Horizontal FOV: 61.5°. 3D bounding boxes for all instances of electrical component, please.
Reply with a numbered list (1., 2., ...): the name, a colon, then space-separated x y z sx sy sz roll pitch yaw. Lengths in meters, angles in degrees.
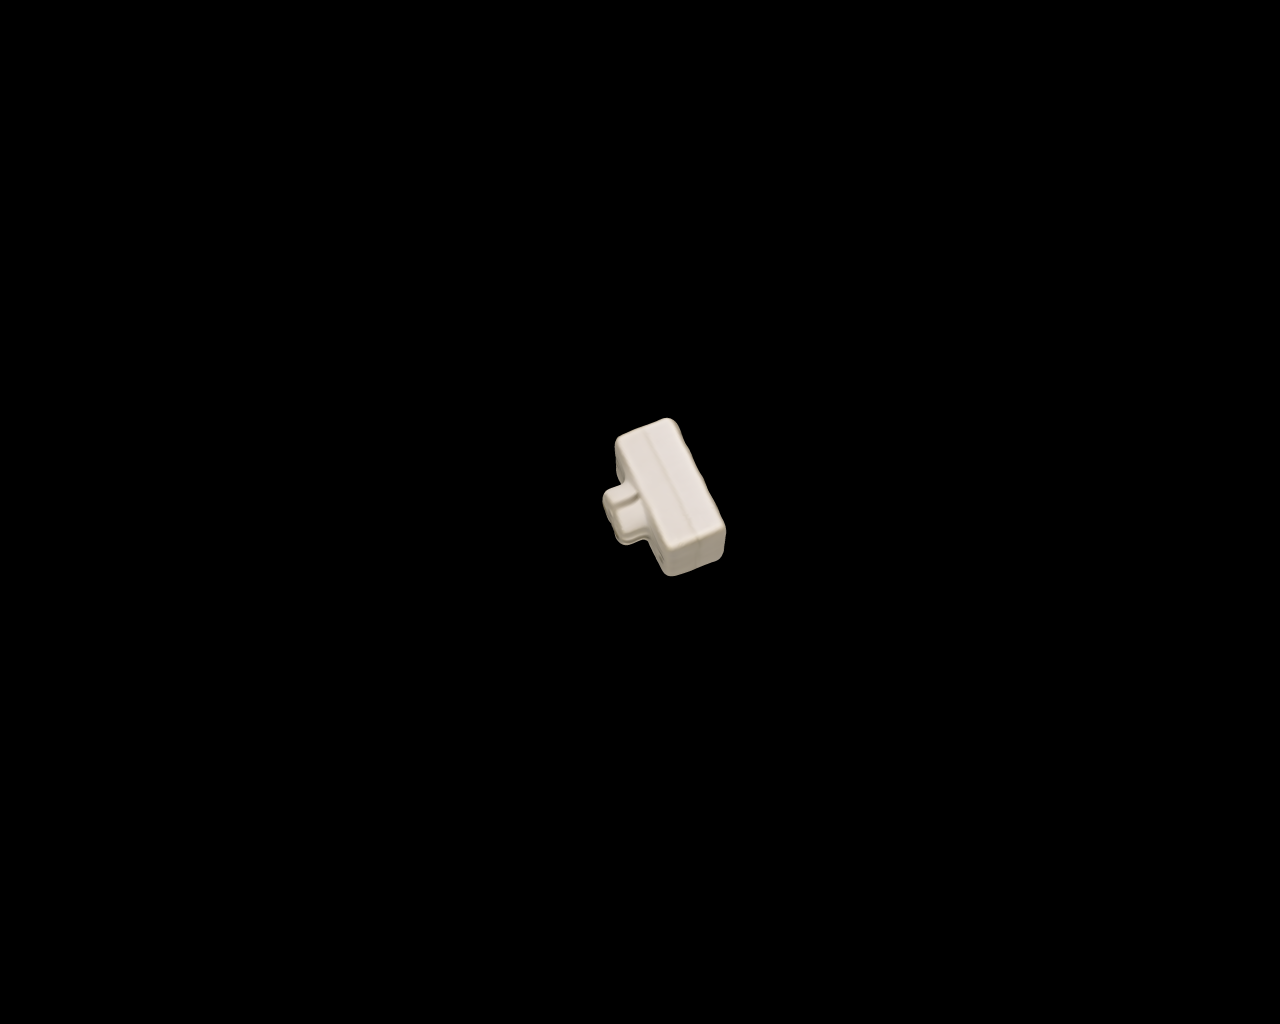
1. electrical component: 0.001 -0.003 0.650 0.076 0.083 0.047 -20 -24 -9
